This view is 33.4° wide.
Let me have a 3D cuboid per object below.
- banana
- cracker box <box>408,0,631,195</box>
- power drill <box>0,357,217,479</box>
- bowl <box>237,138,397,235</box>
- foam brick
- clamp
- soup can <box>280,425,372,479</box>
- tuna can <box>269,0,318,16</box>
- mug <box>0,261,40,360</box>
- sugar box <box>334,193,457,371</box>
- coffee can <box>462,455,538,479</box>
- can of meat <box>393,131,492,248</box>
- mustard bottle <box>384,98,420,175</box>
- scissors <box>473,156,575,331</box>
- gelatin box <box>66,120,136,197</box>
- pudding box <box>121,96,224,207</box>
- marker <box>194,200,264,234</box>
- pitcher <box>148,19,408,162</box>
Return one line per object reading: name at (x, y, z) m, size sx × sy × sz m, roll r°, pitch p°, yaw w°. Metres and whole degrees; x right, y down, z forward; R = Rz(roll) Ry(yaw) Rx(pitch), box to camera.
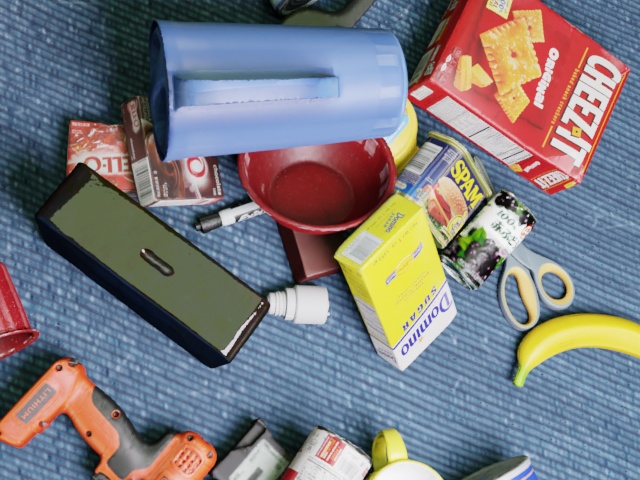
banana at (0.297, 0.114, 1.174) m, size 0.197 × 0.037 × 0.069 m, roll -6°, pitch 93°, yaw -12°
cracker box at (0.222, -0.177, 1.187) m, size 0.213 × 0.072 × 0.164 m, roll 32°, pitch 72°, yaw -13°
power drill at (-0.222, 0.220, 1.030) m, size 0.187 × 0.057 × 0.184 m, roll 41°, pitch 80°, yaw -1°
bowl at (-0.006, -0.062, 1.089) m, size 0.162 × 0.055 × 0.162 m, roll 4°, pitch 56°, yaw -6°
foam brick at (-0.007, 0.001, 1.128) m, size 0.053 × 0.051 × 0.078 m, roll -14°, pitch 81°, yaw -17°
clamp at (0.022, -0.229, 1.190) m, size 0.209 × 0.036 × 0.164 m, roll -6°, pitch 87°, yaw -11°
soup can at (-0.004, 0.238, 1.022) m, size 0.068 × 0.068 × 0.102 m, roll 35°, pitch 75°, yaw -2°
tuna can at (-0.019, -0.283, 1.173) m, size 0.086 × 0.086 × 0.034 m, roll -30°, pitch 87°, yaw -16°
mug at (-0.339, 0.077, 1.032) m, size 0.117 × 0.093 × 0.081 m, roll -29°, pitch 77°, yaw 20°
sugar box at (0.081, 0.046, 1.079) m, size 0.093 × 0.176 × 0.048 m, roll -44°, pitch 47°, yaw -17°
coffee can at (0.193, 0.303, 1.073) m, size 0.102 × 0.103 × 0.140 m, roll -24°, pitch 83°, yaw -16°
can of meat at (0.126, -0.051, 1.143) m, size 0.084 × 0.058 × 0.102 m, roll -50°, pitch 135°, yaw -11°
mustard bottle at (0.048, -0.132, 1.154) m, size 0.191 × 0.058 × 0.096 m, roll 44°, pitch 86°, yaw -14°
scissors at (0.229, 0.000, 1.194) m, size 0.096 × 0.016 × 0.202 m, roll -4°, pitch 79°, yaw -10°
gelatin box at (-0.218, -0.084, 1.115) m, size 0.089 × 0.030 × 0.073 m, roll 3°, pitch 77°, yaw -11°
pudding box at (-0.152, -0.091, 1.104) m, size 0.089 × 0.039 × 0.113 m, roll -5°, pitch 83°, yaw -43°
marker at (-0.076, -0.032, 1.138) m, size 0.121 × 0.020 × 0.020 m, roll -19°, pitch 82°, yaw -15°
pitcher at (-0.040, -0.146, 1.024) m, size 0.242 × 0.145 × 0.149 m, roll -5°, pitch 53°, yaw -15°
